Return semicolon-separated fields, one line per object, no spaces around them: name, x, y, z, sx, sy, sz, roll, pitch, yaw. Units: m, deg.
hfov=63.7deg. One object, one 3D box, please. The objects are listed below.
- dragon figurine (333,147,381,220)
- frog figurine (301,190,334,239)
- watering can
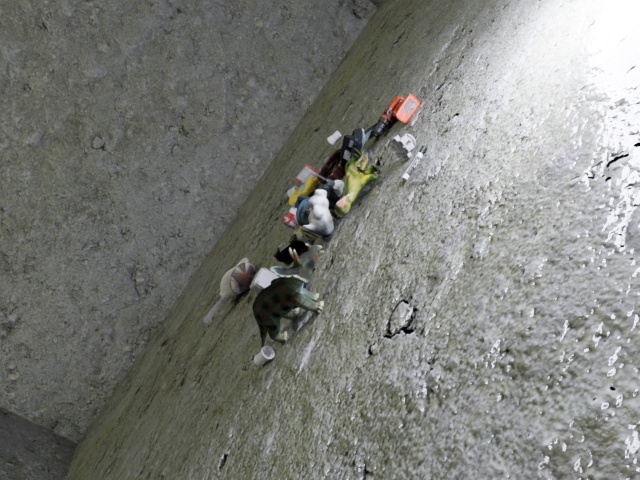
dragon figurine;0.103;-0.186;1.807;0.122;0.240;0.416;32;18;-3
frog figurine;0.005;-0.091;1.802;0.123;0.160;0.136;23;-5;24
watering can;-0.402;0.221;2.327;0.103;0.354;0.222;36;-29;-17
